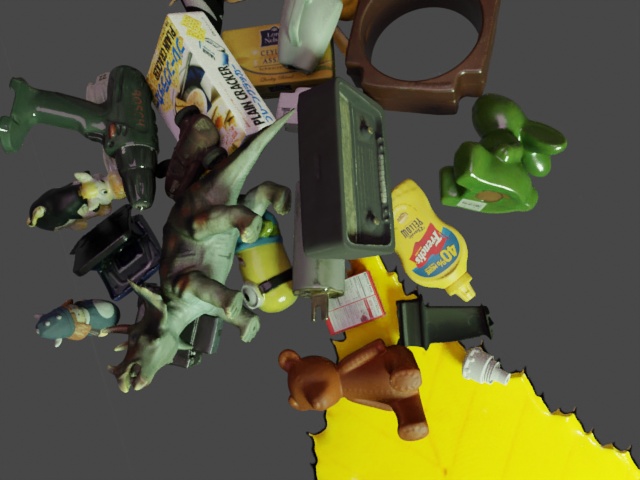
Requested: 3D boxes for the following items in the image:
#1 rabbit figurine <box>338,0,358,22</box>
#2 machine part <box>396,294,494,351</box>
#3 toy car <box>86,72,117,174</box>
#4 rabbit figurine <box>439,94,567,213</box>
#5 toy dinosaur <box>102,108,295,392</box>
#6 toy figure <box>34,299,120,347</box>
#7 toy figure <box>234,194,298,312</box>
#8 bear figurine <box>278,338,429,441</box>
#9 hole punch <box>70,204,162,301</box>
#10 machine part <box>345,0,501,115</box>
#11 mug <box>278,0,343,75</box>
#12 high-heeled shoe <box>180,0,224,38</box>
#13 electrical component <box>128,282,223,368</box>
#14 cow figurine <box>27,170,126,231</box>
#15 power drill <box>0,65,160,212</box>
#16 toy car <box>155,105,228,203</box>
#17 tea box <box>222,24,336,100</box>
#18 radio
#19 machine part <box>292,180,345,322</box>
[{"bbox_3d":[-0.002,-0.407,0.810,0.122,0.173,0.163,-43,36,2],"label":"rabbit figurine"},{"bbox_3d":[0.181,0.119,0.784,0.139,0.039,0.084,-1,79,9],"label":"machine part"},{"bbox_3d":[-0.324,-0.179,0.872,0.073,0.056,0.201,-20,83,6],"label":"toy car"},{"bbox_3d":[0.259,-0.133,0.759,0.159,0.121,0.170,10,71,6],"label":"rabbit figurine"},{"bbox_3d":[-0.160,0.006,0.736,0.192,0.131,0.404,15,84,18],"label":"toy dinosaur"},{"bbox_3d":[-0.358,0.117,0.801,0.064,0.154,0.057,21,91,11],"label":"toy figure"},{"bbox_3d":[-0.087,0.020,0.809,0.089,0.082,0.180,-12,81,8],"label":"toy figure"},{"bbox_3d":[0.041,0.206,0.751,0.196,0.132,0.120,-7,108,1],"label":"bear figurine"},{"bbox_3d":[-0.313,0.018,0.842,0.142,0.092,0.116,-40,37,5],"label":"hole punch"},{"bbox_3d":[0.150,-0.289,0.784,0.202,0.087,0.201,10,80,17],"label":"machine part"},{"bbox_3d":[-0.021,-0.291,0.750,0.081,0.109,0.107,16,102,2],"label":"mug"},{"bbox_3d":[-0.150,-0.426,0.845,0.145,0.086,0.249,-27,67,19],"label":"high-heeled shoe"},{"bbox_3d":[-0.218,0.131,0.829,0.134,0.058,0.114,10,88,9],"label":"electrical component"},{"bbox_3d":[-0.373,-0.063,0.824,0.167,0.098,0.068,-23,87,30],"label":"cow figurine"},{"bbox_3d":[-0.338,-0.154,0.773,0.207,0.086,0.232,2,68,-11],"label":"power drill"},{"bbox_3d":[-0.199,-0.110,0.793,0.053,0.202,0.089,-31,83,-39],"label":"toy car"},{"bbox_3d":[-0.062,-0.277,0.838,0.170,0.068,0.098,-6,85,8],"label":"tea box"},{"bbox_3d":[0.037,-0.087,0.731,0.073,0.131,0.229,-10,76,37],"label":"radio"},{"bbox_3d":[-0.002,-0.002,0.786,0.079,0.079,0.243,-3,73,8],"label":"machine part"}]
